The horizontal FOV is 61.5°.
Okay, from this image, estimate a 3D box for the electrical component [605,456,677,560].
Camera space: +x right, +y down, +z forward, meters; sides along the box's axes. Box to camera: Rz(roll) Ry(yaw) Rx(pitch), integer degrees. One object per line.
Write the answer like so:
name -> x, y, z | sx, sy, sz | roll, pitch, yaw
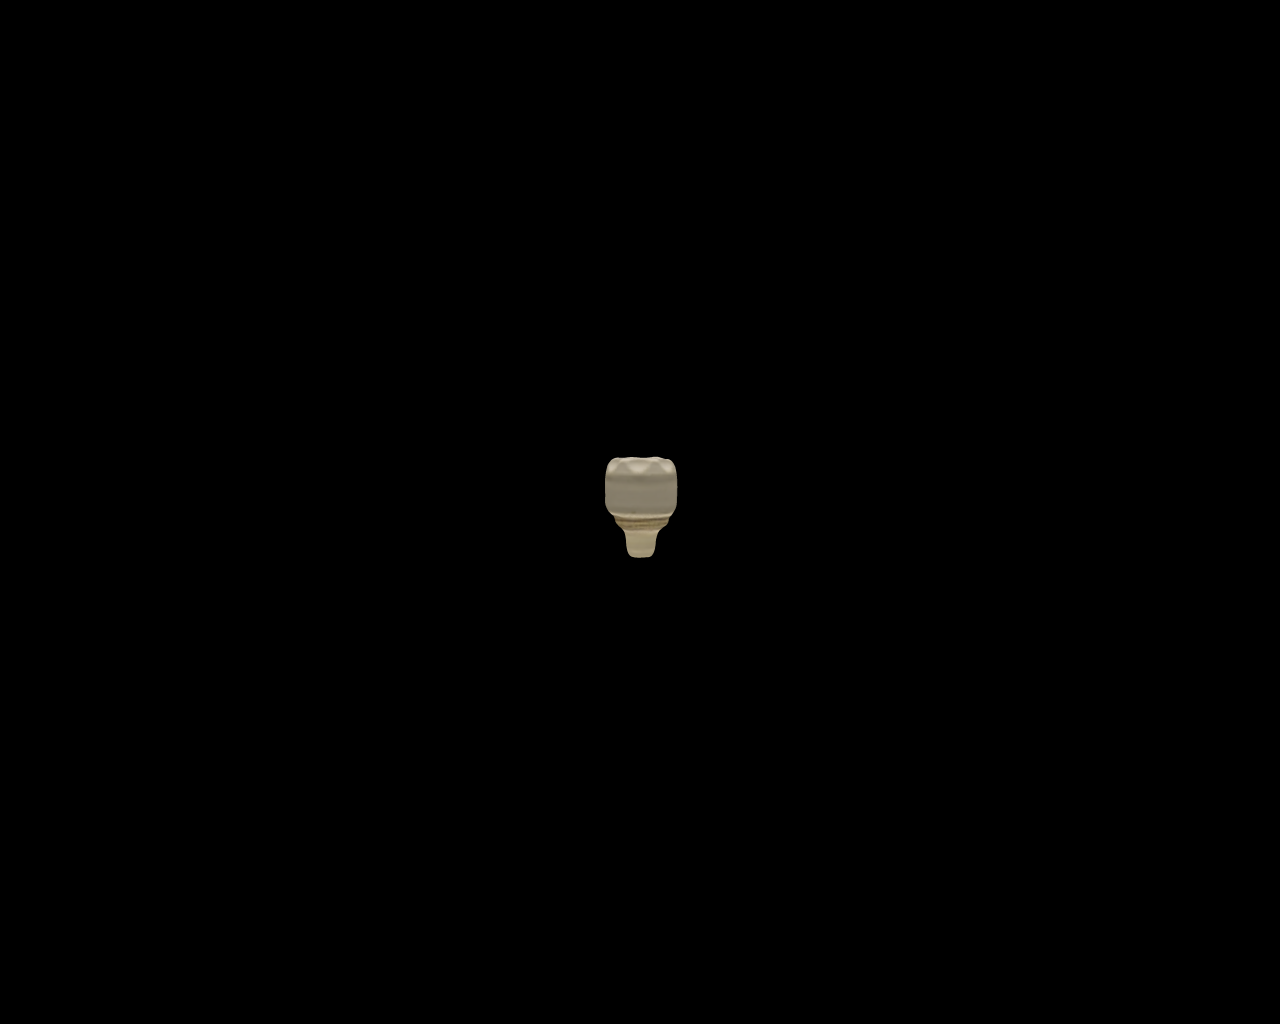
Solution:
electrical component -> 0.001, -0.003, 0.650 | 0.043, 0.062, 0.043 | 0, 5, 0
